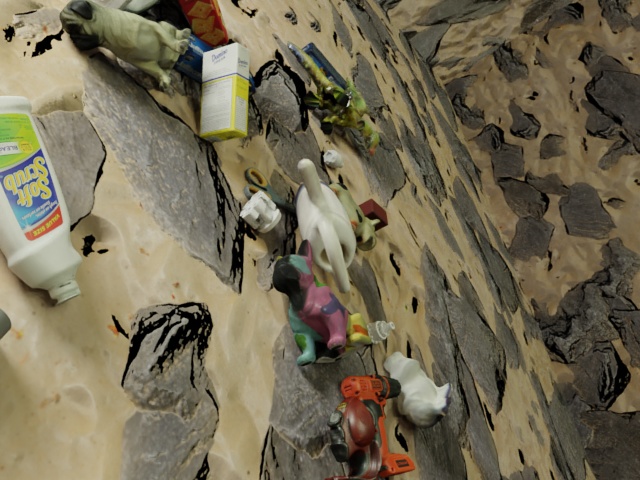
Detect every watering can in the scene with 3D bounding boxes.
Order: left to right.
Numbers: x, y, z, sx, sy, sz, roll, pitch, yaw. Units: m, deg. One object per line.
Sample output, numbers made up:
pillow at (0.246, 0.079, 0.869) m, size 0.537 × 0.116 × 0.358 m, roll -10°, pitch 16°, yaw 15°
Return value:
watering can at (0.003, -0.052, 1.033) m, size 0.229 × 0.104 × 0.340 m, roll -110°, pitch -178°, yaw -54°

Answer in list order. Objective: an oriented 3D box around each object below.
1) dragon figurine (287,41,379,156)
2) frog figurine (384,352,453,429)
dragon figurine at (0.061, -0.431, 1.558) m, size 0.408 × 0.121 × 0.247 m, roll 59°, pitch 28°, yaw -8°
frog figurine at (0.204, 0.333, 1.145) m, size 0.160 × 0.120 × 0.140 m, roll 27°, pitch 36°, yaw 13°
